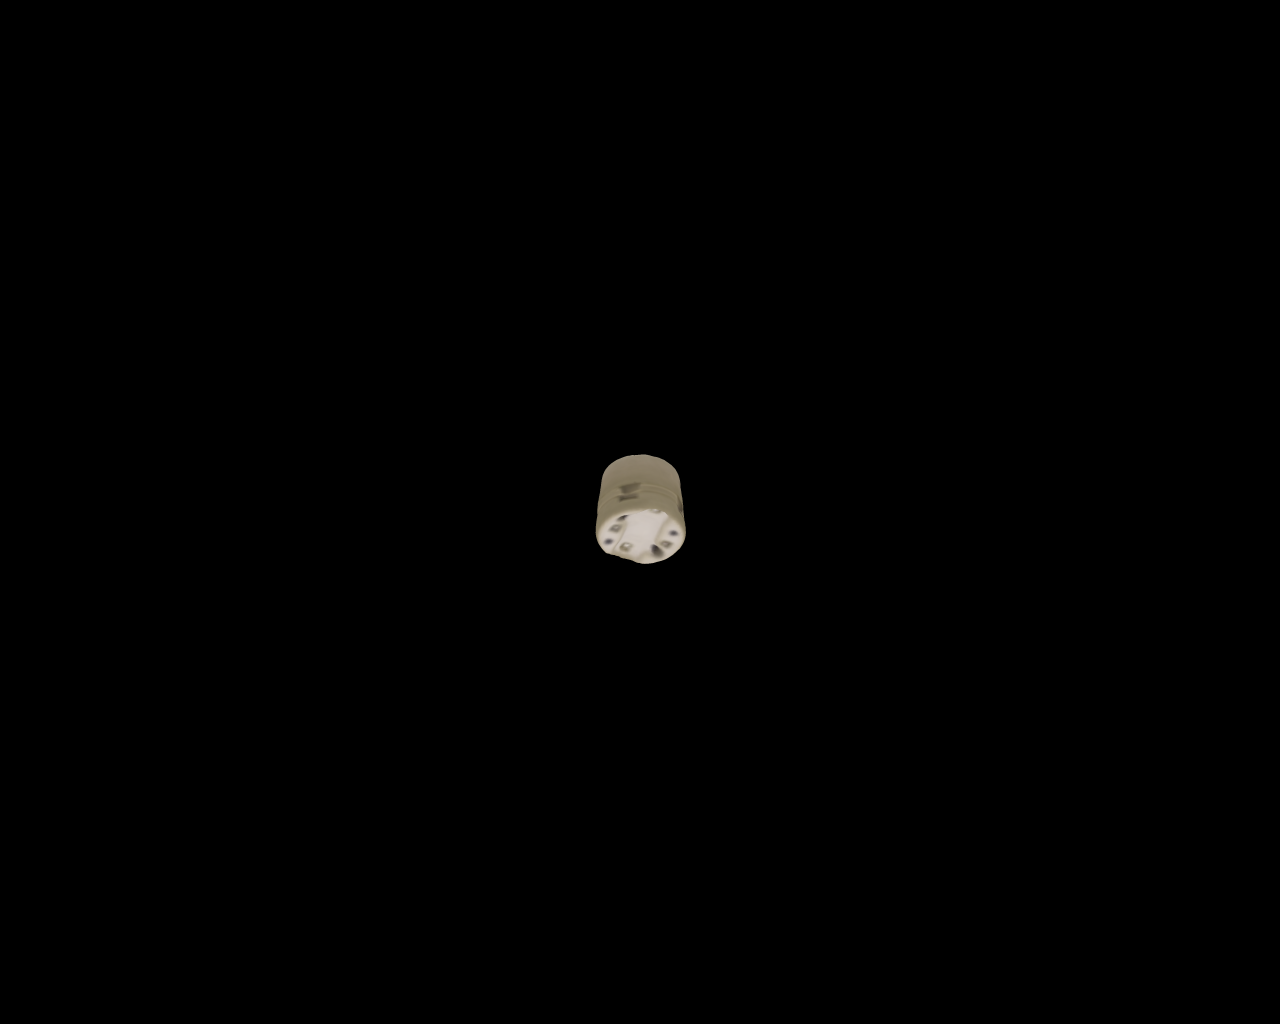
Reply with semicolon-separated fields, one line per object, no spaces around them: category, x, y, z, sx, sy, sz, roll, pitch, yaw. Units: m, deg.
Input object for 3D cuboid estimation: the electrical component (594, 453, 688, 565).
electrical component;0.001;-0.003;0.650;0.055;0.047;0.055;0;-39;0
